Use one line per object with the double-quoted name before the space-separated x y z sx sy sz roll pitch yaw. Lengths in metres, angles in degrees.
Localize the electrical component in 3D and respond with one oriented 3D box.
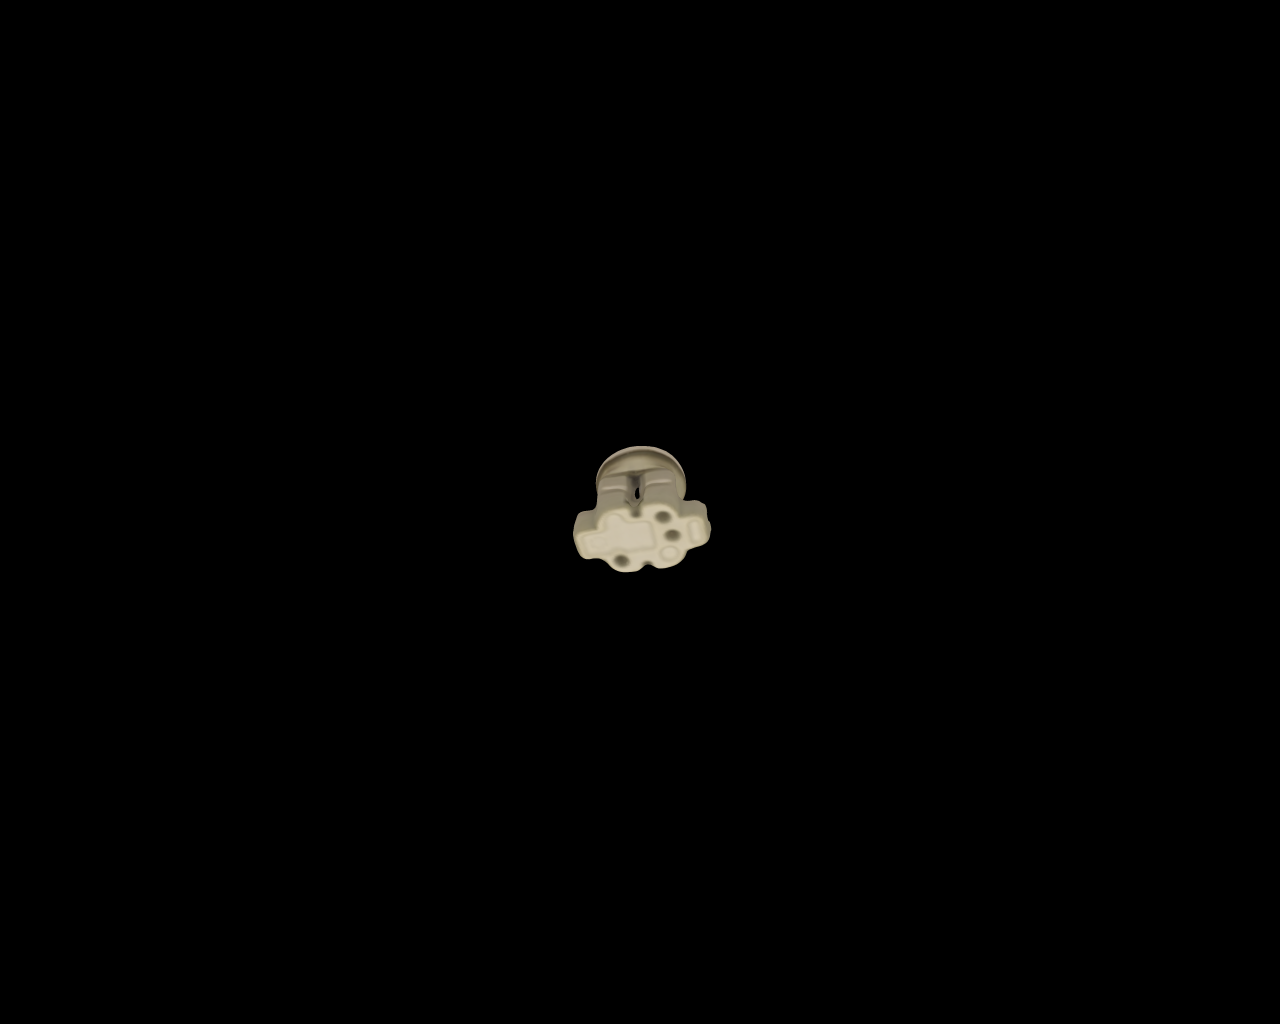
"electrical component" 0.001 -0.003 0.650 0.078 0.057 0.057 -7 40 6
